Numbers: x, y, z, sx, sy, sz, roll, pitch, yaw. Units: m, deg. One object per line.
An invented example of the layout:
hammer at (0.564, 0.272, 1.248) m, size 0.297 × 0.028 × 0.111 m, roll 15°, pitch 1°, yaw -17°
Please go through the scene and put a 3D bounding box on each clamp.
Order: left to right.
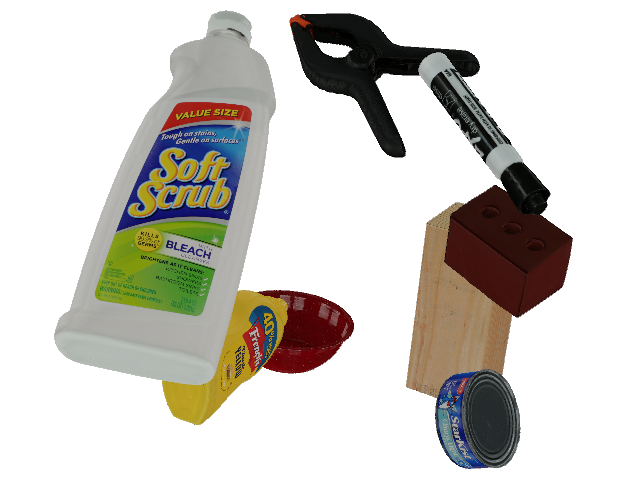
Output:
clamp at (0.050, -0.156, 0.934) m, size 0.120 × 0.172 × 0.039 m, roll -38°, pitch -24°, yaw -20°

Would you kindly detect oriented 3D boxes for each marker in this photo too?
marker at (0.089, -0.059, 0.586) m, size 0.020 × 0.121 × 0.020 m, roll -19°, pitch -36°, yaw -15°

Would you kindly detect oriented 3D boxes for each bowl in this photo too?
bowl at (-0.040, 0.121, 1.342) m, size 0.162 × 0.055 × 0.162 m, roll 5°, pitch 23°, yaw -2°

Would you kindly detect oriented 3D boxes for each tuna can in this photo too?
tuna can at (0.138, 0.157, 0.940) m, size 0.034 × 0.086 × 0.085 m, roll -14°, pitch -10°, yaw 41°

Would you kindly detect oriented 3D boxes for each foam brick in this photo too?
foam brick at (0.138, 0.008, 0.789) m, size 0.052 × 0.051 × 0.078 m, roll -32°, pitch 54°, yaw -29°

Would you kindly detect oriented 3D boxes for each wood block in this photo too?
wood block at (0.166, 0.074, 1.216) m, size 0.090 × 0.206 × 0.090 m, roll 17°, pitch 25°, yaw 26°

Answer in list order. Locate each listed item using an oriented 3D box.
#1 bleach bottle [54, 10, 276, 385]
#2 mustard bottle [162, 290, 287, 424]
bleach bottle at (-0.090, -0.039, 0.689) m, size 0.102 × 0.250 × 0.068 m, roll 12°, pitch -23°, yaw -5°
mustard bottle at (-0.088, 0.105, 1.107) m, size 0.058 × 0.096 × 0.191 m, roll 13°, pitch 26°, yaw 24°
